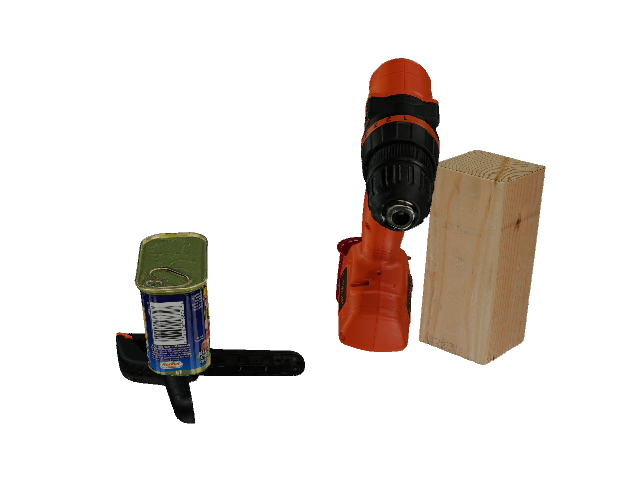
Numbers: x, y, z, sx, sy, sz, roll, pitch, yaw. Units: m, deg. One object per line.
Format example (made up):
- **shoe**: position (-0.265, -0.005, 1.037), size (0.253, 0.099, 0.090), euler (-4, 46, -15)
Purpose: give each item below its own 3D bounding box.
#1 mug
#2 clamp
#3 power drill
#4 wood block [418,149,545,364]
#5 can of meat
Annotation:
- **mug**: position (0.075, 0.052, 1.475), size (0.117, 0.081, 0.093), euler (18, 24, 27)
- **clamp**: position (-0.144, 0.131, 1.085), size (0.210, 0.036, 0.164), euler (9, 18, 34)
- **power drill**: position (0.049, -0.013, 0.759), size (0.057, 0.188, 0.184), euler (8, 36, 1)
- **wood block**: position (0.175, 0.017, 1.163), size (0.090, 0.206, 0.090), euler (19, 25, 36)
- **can of meat**: position (-0.120, 0.053, 0.890), size (0.057, 0.084, 0.102), euler (-3, 26, -4)
